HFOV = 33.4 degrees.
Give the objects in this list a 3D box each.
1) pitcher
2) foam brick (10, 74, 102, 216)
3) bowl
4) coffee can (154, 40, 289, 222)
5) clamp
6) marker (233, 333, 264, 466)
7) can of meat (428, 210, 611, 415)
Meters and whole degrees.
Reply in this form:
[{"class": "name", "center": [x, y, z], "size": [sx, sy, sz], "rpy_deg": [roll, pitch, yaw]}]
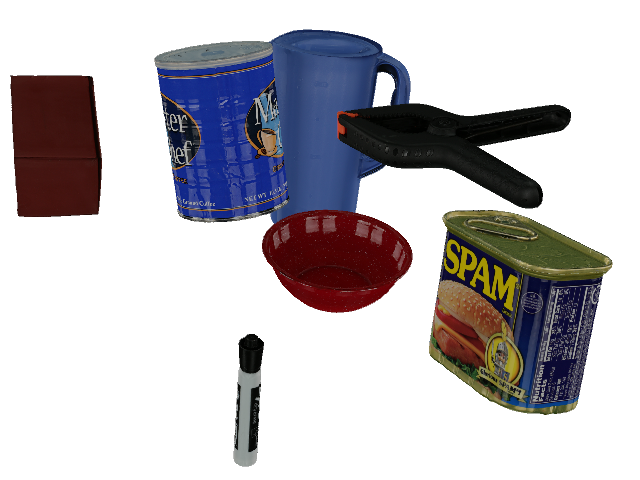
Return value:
[{"class": "pitcher", "center": [0.009, -0.129, 1.312], "size": [0.144, 0.243, 0.149], "rpy_deg": [-9, 27, -29]}, {"class": "foam brick", "center": [-0.167, -0.060, 0.672], "size": [0.051, 0.078, 0.053], "rpy_deg": [-2, -41, -16]}, {"class": "bowl", "center": [0.016, 0.029, 1.152], "size": [0.162, 0.055, 0.162], "rpy_deg": [4, 32, -2]}, {"class": "coffee can", "center": [-0.085, -0.098, 0.942], "size": [0.103, 0.140, 0.103], "rpy_deg": [-6, 18, 2]}, {"class": "clamp", "center": [0.119, -0.094, 0.961], "size": [0.210, 0.036, 0.164], "rpy_deg": [14, 35, 23]}, {"class": "marker", "center": [-0.055, 0.122, 0.813], "size": [0.020, 0.121, 0.020], "rpy_deg": [4, 32, -3]}, {"class": "can of meat", "center": [0.105, 0.037, 0.587], "size": [0.057, 0.084, 0.102], "rpy_deg": [-2, 19, -26]}]
